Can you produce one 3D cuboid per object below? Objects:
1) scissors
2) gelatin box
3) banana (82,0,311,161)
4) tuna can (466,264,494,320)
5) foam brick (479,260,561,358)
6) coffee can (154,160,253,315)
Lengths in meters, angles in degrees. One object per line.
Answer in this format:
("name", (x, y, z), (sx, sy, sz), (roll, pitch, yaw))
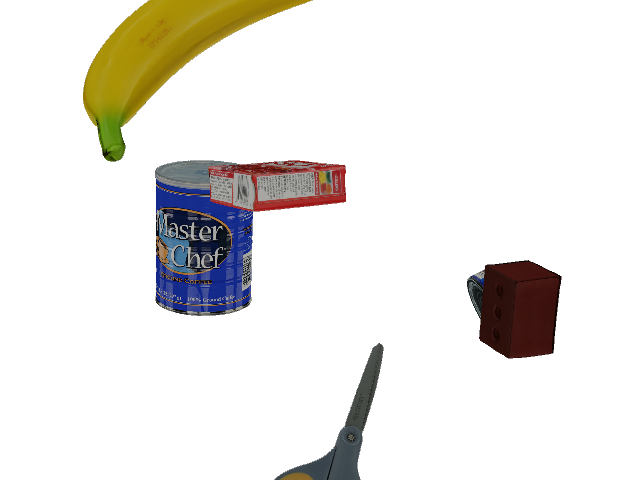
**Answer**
("scissors", (0.003, 0.158, 0.822), (0.096, 0.201, 0.016), (9, -39, -9))
("gelatin box", (-0.033, -0.042, 0.777), (0.073, 0.030, 0.089), (-6, 9, -25))
("banana", (-0.053, -0.111, 0.549), (0.070, 0.197, 0.037), (40, -24, 20))
("tuna can", (0.201, 0.073, 1.211), (0.033, 0.086, 0.086), (-26, 4, -8))
("foam brick", (0.184, 0.063, 0.989), (0.051, 0.078, 0.053), (-7, 19, -25))
("coffee can", (-0.121, -0.005, 1.113), (0.103, 0.140, 0.103), (2, 17, -1))
